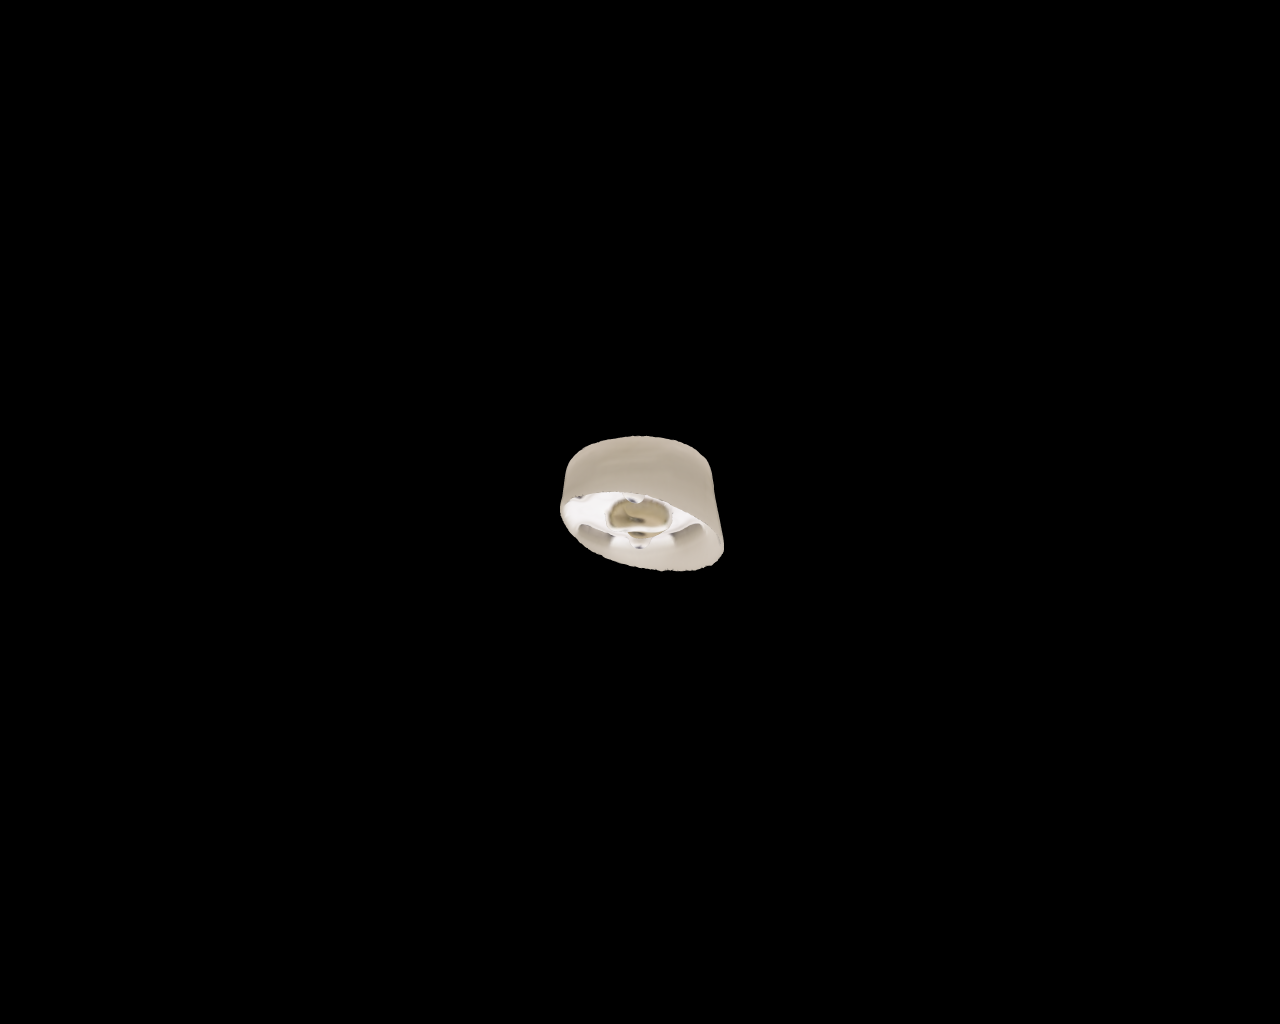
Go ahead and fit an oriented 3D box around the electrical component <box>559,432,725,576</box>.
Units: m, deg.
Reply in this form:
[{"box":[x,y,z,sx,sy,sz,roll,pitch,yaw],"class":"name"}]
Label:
[{"box":[0.001,-0.003,0.650,0.099,0.064,0.099,0,-29,0],"class":"electrical component"}]
